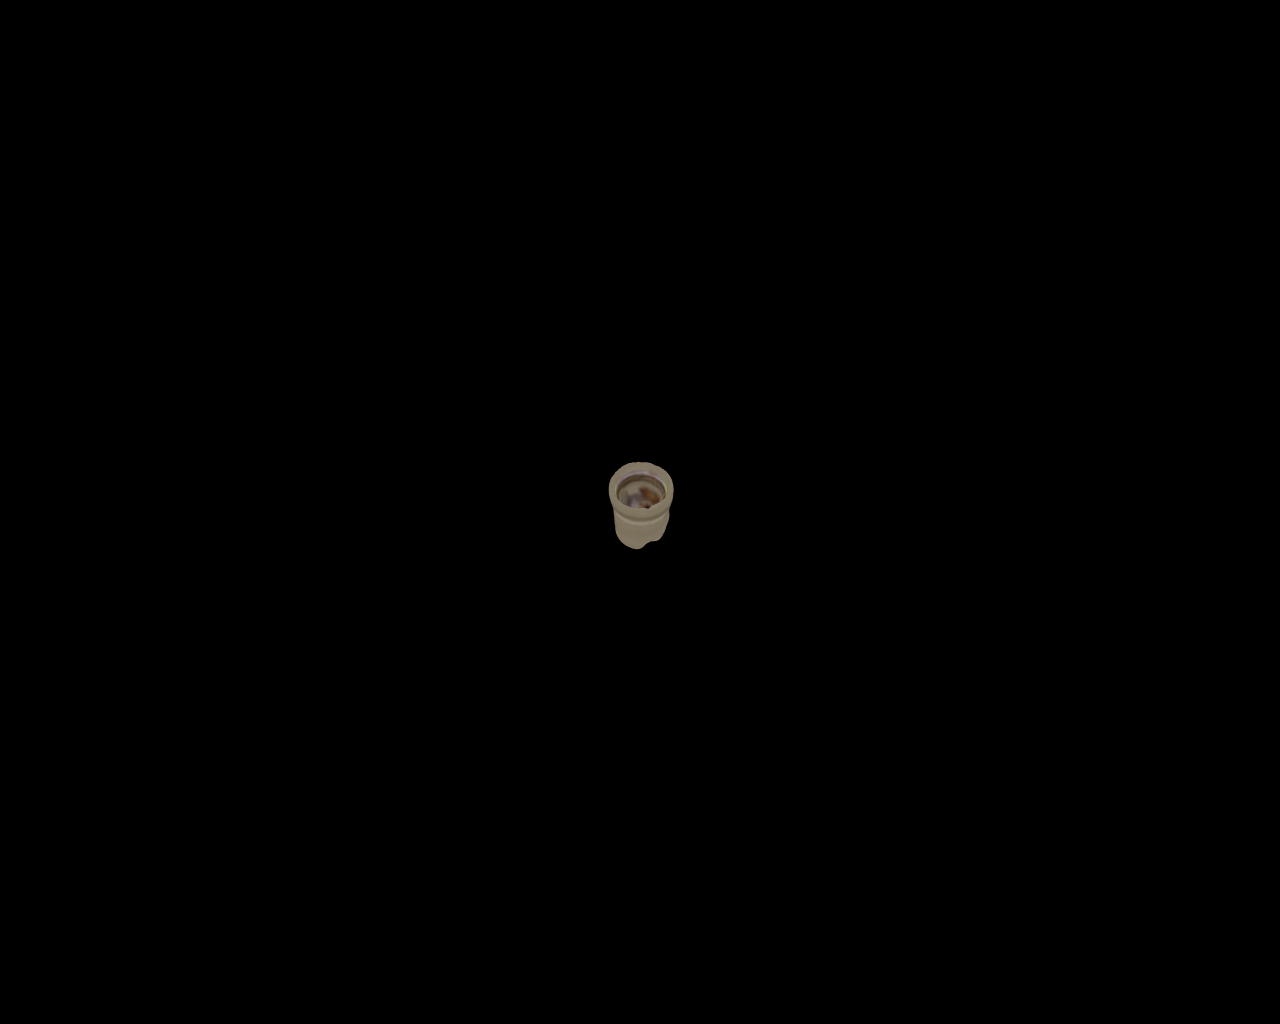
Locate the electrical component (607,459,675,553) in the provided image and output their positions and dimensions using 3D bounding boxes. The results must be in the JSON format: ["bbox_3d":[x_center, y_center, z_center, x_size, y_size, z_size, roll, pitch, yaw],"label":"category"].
[{"bbox_3d":[0.001,-0.003,0.650,0.040,0.040,0.046,0,-38,0],"label":"electrical component"}]
